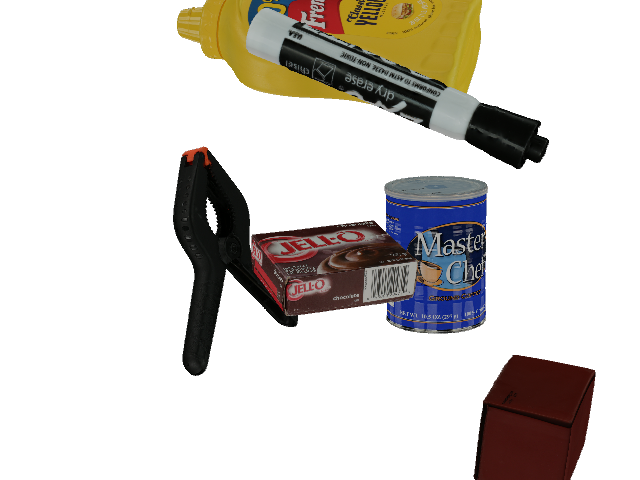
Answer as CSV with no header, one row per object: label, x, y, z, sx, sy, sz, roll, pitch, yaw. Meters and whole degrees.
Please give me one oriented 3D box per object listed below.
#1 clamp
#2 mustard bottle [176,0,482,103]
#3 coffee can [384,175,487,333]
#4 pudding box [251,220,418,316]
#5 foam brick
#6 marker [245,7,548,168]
clamp,-0.090,0.013,1.042,0.036,0.210,0.164,-10,1,36
mustard bottle,0.000,-0.128,0.674,0.192,0.058,0.096,9,47,15
coffee can,0.117,0.012,1.081,0.103,0.140,0.103,-1,13,0
pudding box,0.009,0.020,0.861,0.113,0.039,0.090,-5,25,-20
foam brick,0.127,0.108,0.632,0.053,0.051,0.078,11,20,22
marker,0.028,-0.057,0.400,0.121,0.020,0.020,25,7,15
